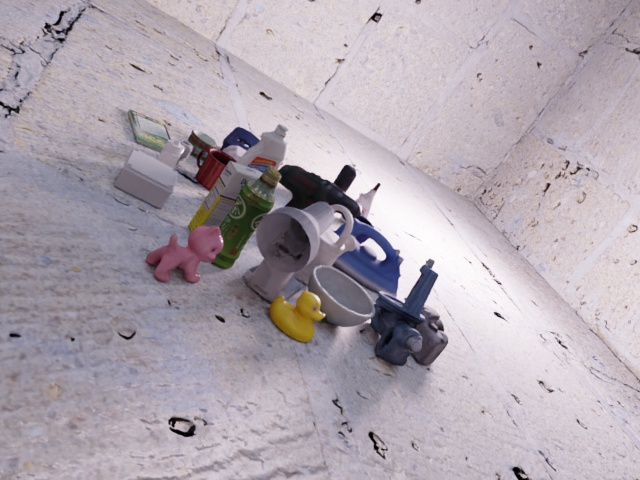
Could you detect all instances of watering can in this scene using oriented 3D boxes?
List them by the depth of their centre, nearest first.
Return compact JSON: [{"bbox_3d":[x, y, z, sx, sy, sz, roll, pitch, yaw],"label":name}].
[{"bbox_3d":[0.011,0.003,1.324,0.100,0.194,0.173,42,20,16],"label":"watering can"}]

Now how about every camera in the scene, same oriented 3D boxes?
[{"bbox_3d":[0.262,0.219,1.395,0.137,0.100,0.142,12,30,-49],"label":"camera"}]

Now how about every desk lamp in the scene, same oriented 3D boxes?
[{"bbox_3d":[-0.061,0.019,1.138,0.118,0.213,0.204,39,20,9],"label":"desk lamp"}]

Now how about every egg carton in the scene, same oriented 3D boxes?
[{"bbox_3d":[-0.211,-0.204,1.611,0.151,0.069,0.107,29,21,-19],"label":"egg carton"}]

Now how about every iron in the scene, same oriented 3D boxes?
[{"bbox_3d":[0.137,0.038,1.537,0.258,0.141,0.118,34,19,-6],"label":"iron"}]

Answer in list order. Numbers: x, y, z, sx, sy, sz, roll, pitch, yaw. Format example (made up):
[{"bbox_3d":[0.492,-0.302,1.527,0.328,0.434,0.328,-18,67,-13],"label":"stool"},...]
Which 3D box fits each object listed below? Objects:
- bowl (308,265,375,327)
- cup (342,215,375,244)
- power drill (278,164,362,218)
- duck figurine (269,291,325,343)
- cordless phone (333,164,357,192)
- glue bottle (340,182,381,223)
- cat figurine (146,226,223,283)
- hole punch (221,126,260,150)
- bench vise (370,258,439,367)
[{"bbox_3d":[0.034,0.135,1.242,0.168,0.074,0.167,32,20,-13],"label":"bowl"},{"bbox_3d":[0.093,-0.027,1.681,0.117,0.095,0.092,41,20,14],"label":"cup"},{"bbox_3d":[-0.035,-0.065,1.382,0.229,0.208,0.076,42,20,16],"label":"power drill"},{"bbox_3d":[-0.039,0.135,1.102,0.104,0.086,0.078,37,19,3],"label":"duck figurine"},{"bbox_3d":[0.021,-0.173,1.758,0.147,0.185,0.094,38,19,6],"label":"cordless phone"},{"bbox_3d":[0.142,-0.117,1.850,0.078,0.173,0.037,28,21,-21],"label":"glue bottle"},{"bbox_3d":[-0.226,0.013,1.018,0.067,0.117,0.128,47,22,28],"label":"cat figurine"},{"bbox_3d":[-0.232,-0.273,1.701,0.109,0.091,0.101,35,19,-5],"label":"hole punch"},{"bbox_3d":[0.206,0.158,1.261,0.122,0.219,0.207,21,25,-37],"label":"bench vise"}]
